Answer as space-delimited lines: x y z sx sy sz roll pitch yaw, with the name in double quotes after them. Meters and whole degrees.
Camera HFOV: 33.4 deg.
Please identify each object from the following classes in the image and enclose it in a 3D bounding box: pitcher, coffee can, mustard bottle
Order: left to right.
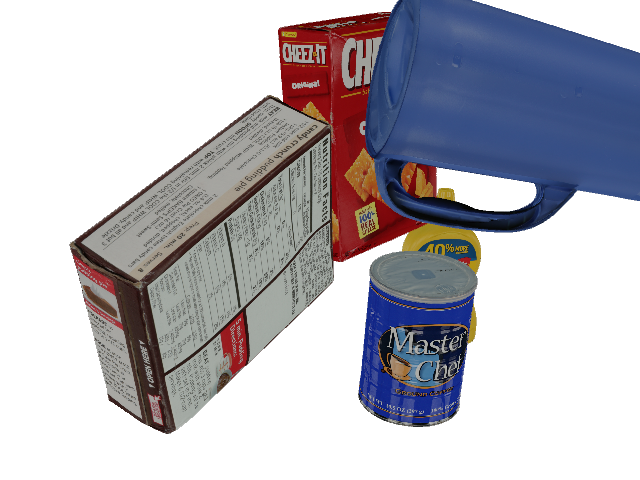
0.093 0.094 1.039 0.103 0.140 0.103 3 24 -2 "coffee can"
0.145 0.032 1.289 0.096 0.192 0.058 0 15 -11 "mustard bottle"
0.159 -0.093 0.812 0.242 0.145 0.149 12 -45 -10 "pitcher"

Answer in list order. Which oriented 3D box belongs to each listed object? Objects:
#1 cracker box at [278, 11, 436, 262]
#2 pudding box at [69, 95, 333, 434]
0.043 -0.104 1.023 0.072 0.214 0.163 11 22 39 "cracker box"
-0.041 0.009 0.425 0.039 0.090 0.113 25 50 27 "pudding box"
